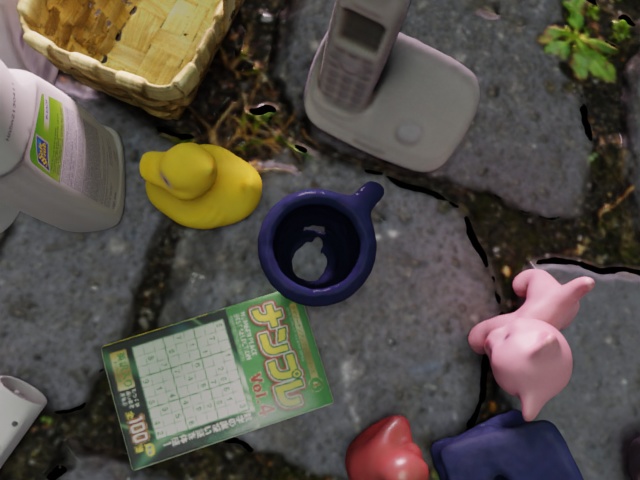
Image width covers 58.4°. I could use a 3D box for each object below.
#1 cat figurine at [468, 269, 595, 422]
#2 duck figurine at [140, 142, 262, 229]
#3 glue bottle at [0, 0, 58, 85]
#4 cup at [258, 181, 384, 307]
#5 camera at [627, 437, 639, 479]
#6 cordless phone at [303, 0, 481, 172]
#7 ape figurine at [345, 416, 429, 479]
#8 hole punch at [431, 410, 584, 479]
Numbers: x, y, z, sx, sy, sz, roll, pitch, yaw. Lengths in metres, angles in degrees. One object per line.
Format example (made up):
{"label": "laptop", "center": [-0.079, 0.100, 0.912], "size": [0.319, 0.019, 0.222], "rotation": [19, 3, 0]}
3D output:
{"label": "cat figurine", "center": [0.179, 0.080, 0.468], "size": [0.067, 0.117, 0.128], "rotation": [40, 81, 3]}
{"label": "duck figurine", "center": [-0.102, -0.053, 0.486], "size": [0.104, 0.086, 0.077], "rotation": [8, 80, -2]}
{"label": "glue bottle", "center": [-0.254, -0.181, 0.452], "size": [0.037, 0.173, 0.078], "rotation": [12, 80, -1]}
{"label": "cup", "center": [0.004, 0.002, 0.480], "size": [0.091, 0.095, 0.118], "rotation": [43, 81, 4]}
{"label": "camera", "center": [0.337, 0.175, 0.473], "size": [0.137, 0.100, 0.143], "rotation": [-2, 81, -4]}
{"label": "cordless phone", "center": [0.065, -0.136, 0.461], "size": [0.147, 0.185, 0.094], "rotation": [22, 80, 0]}
{"label": "ape figurine", "center": [0.061, 0.182, 0.457], "size": [0.076, 0.092, 0.078], "rotation": [10, 80, -2]}
{"label": "hole punch", "center": [0.153, 0.205, 0.460], "size": [0.101, 0.091, 0.108], "rotation": [-20, 83, -7]}
